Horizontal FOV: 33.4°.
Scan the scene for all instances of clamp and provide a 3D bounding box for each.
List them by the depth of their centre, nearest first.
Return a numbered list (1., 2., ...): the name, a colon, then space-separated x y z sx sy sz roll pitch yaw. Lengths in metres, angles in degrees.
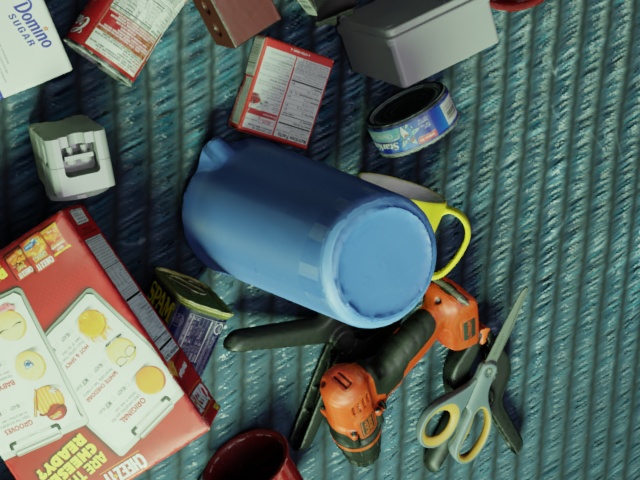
1. clamp: 0.017 0.107 1.070 0.209 0.036 0.164 -33 123 -18
2. clamp: 0.160 0.174 1.155 0.120 0.039 0.171 -18 109 -23

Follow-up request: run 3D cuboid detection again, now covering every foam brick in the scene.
1. foam brick: -0.079 -0.214 0.929 0.051 0.053 0.078 -34 115 -13

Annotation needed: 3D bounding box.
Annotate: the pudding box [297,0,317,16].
1. pudding box: -0.005 -0.272 0.954 0.090 0.039 0.113 -42 117 -9

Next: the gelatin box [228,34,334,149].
1. gelatin box: -0.036 -0.136 0.984 0.073 0.030 0.089 14 98 -28

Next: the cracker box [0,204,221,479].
1. cracker box: -0.209 0.102 0.885 0.164 0.072 0.213 -33 94 9

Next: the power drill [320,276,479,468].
1. power drill: 0.081 0.135 1.072 0.187 0.057 0.184 -44 152 -18

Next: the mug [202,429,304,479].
1. mug: -0.068 0.251 1.051 0.117 0.093 0.081 -19 120 14

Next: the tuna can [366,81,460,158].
1. tuna can: 0.087 -0.116 1.014 0.086 0.086 0.033 -34 114 -12

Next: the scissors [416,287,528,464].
1. scissors: 0.155 0.142 1.111 0.096 0.016 0.202 3 108 -24

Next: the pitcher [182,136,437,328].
1. pitcher: -0.006 0.001 0.915 0.149 0.243 0.145 8 98 -32

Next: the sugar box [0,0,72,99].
1. sugar box: -0.299 -0.147 0.853 0.176 0.048 0.093 -26 112 -19

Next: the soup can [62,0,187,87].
1. soup can: -0.158 -0.189 0.891 0.068 0.069 0.102 35 88 -28

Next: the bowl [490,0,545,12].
1. bowl: 0.173 -0.302 1.017 0.161 0.055 0.162 -7 107 -23

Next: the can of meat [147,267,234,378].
1. can of meat: -0.130 0.082 0.962 0.057 0.102 0.084 21 97 -29
